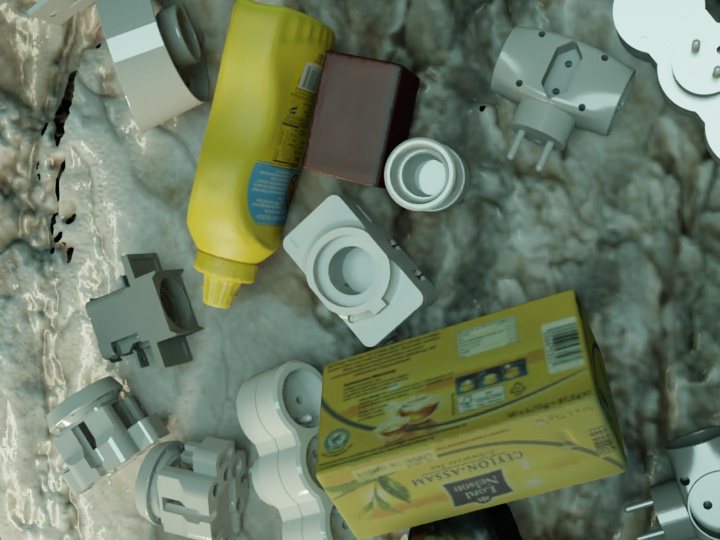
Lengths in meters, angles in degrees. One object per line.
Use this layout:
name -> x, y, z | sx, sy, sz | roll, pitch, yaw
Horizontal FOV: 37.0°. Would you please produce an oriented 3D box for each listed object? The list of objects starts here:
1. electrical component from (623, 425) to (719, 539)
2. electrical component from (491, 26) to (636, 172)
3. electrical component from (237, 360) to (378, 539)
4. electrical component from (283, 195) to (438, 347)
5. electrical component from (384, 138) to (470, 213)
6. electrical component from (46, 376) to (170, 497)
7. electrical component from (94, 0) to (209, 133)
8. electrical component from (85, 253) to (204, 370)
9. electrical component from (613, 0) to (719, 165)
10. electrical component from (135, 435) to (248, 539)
electrical component -> 0.199, 0.141, 0.642 | 0.079, 0.044, 0.077 | -21, 86, 15
electrical component -> 0.116, -0.099, 0.657 | 0.077, 0.043, 0.079 | 24, 88, 14
electrical component -> -0.046, 0.134, 0.710 | 0.074, 0.052, 0.138 | -24, 84, 40
electrical component -> 0.000, 0.000, 0.690 | 0.050, 0.056, 0.089 | -42, 80, 13
electrical component -> 0.043, -0.059, 0.676 | 0.045, 0.055, 0.045 | 0, 92, 16
electrical component -> -0.180, 0.111, 0.744 | 0.078, 0.058, 0.057 | -35, 85, 14
electrical component -> -0.141, -0.144, 0.707 | 0.064, 0.099, 0.099 | -18, 86, 9
electrical component -> -0.150, 0.031, 0.741 | 0.064, 0.042, 0.081 | -21, 85, 16
electrical component -> 0.199, -0.117, 0.620 | 0.052, 0.074, 0.138 | -38, 81, 14
electrical component -> -0.114, 0.147, 0.724 | 0.057, 0.058, 0.078 | 8, 116, 20
